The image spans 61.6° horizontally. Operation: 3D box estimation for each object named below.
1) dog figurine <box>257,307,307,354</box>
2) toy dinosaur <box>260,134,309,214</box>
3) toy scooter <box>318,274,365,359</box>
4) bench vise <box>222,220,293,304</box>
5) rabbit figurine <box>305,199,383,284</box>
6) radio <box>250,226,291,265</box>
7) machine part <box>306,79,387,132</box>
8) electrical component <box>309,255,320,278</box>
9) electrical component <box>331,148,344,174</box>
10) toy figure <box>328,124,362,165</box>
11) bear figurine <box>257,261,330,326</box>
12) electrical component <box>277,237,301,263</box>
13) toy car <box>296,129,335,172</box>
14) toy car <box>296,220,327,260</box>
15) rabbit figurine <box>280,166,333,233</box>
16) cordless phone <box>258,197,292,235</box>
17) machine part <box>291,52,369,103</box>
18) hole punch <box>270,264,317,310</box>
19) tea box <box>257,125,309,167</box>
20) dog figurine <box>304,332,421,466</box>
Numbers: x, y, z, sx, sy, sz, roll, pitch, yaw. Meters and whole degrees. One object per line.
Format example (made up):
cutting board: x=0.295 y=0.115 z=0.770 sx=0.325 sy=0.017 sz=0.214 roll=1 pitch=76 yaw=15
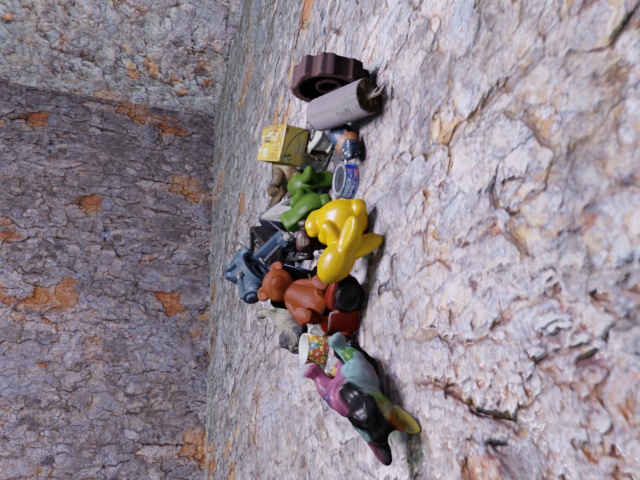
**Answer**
dog figurine: x=-0.073 y=0.195 z=1.447 sx=0.191 sy=0.121 sz=0.172 roll=34 pitch=120 yaw=53
toy dinosaur: x=-0.098 y=-0.209 z=1.616 sx=0.471 sy=0.105 sz=0.199 roll=-58 pitch=23 yaw=35
toy scooter: x=0.040 y=0.154 z=1.141 sx=0.135 sy=0.075 sz=0.183 roll=-152 pitch=65 yaw=-71
bench vise: x=-0.161 y=0.053 z=1.464 sx=0.240 sy=0.128 sz=0.224 roll=-46 pitch=24 yaw=19
rabbit figurine: x=0.050 y=0.009 z=1.086 sx=0.162 sy=0.121 sz=0.173 roll=-22 pitch=40 yaw=45
radio: x=-0.158 y=0.045 z=1.680 sx=0.230 sy=0.073 sz=0.131 roll=-138 pitch=45 yaw=-57
machine part: x=0.049 y=-0.288 z=1.162 sx=0.243 sy=0.079 sz=0.079 roll=-4 pitch=80 yaw=51
electrical component: x=0.005 y=0.086 z=1.299 sx=0.078 sy=0.045 sz=0.102 roll=-106 pitch=29 yaw=-50
electrical component: x=0.049 y=-0.199 z=1.296 sx=0.094 sy=0.021 sz=0.063 roll=131 pitch=142 yaw=-59
toy figure: x=0.059 y=-0.225 z=1.218 sx=0.155 sy=0.058 sz=0.064 roll=-115 pitch=1 yaw=-51
bear figurine: x=-0.065 y=0.116 z=1.250 sx=0.120 sy=0.196 sz=0.131 roll=-59 pitch=-23 yaw=-10
electrical component: x=-0.072 y=0.020 z=1.500 sx=0.119 sy=0.075 sz=0.048 roll=117 pitch=152 yaw=-55
toy car: x=-0.004 y=-0.228 z=1.376 sx=0.201 sy=0.073 sz=0.056 roll=131 pitch=142 yaw=-59
toy car: x=-0.003 y=-0.004 z=1.232 sx=0.202 sy=0.053 sz=0.089 roll=-7 pitch=-83 yaw=-69
rabbit figurine: x=-0.038 y=-0.114 z=1.351 sx=0.159 sy=0.121 sz=0.170 roll=-57 pitch=40 yaw=32
cordless phone: x=-0.073 y=-0.100 z=1.474 sx=0.146 sy=0.089 sz=0.184 roll=-40 pitch=-5 yaw=-47
machine part: x=0.023 y=-0.354 z=1.198 sx=0.179 sy=0.179 sz=0.056 roll=159 pitch=119 yaw=-69
hole punch: x=-0.061 y=0.124 z=1.382 sx=0.092 sy=0.116 sz=0.142 roll=82 pitch=-159 yaw=-89
tea box: x=-0.100 y=-0.247 z=1.411 sx=0.170 sy=0.068 sz=0.098 roll=23 pitch=101 yaw=62
dog figurine: x=0.082 y=0.278 z=0.932 sx=0.108 sy=0.191 sz=0.219 roll=-46 pitch=53 yaw=1
